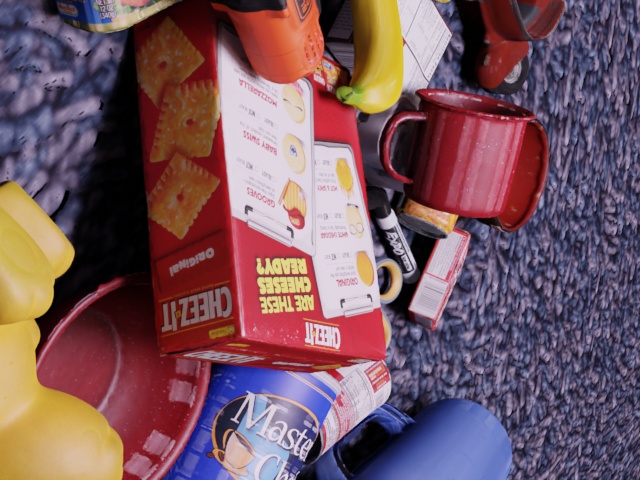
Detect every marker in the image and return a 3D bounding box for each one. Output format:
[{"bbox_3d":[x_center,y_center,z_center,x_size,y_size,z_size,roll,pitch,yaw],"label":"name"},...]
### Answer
[{"bbox_3d":[0.065,-0.004,0.953,0.020,0.020,0.121,-55,142,-25],"label":"marker"}]

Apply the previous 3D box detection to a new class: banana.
[{"bbox_3d":[0.037,-0.160,0.764,0.069,0.037,0.198,59,25,-53],"label":"banana"}]

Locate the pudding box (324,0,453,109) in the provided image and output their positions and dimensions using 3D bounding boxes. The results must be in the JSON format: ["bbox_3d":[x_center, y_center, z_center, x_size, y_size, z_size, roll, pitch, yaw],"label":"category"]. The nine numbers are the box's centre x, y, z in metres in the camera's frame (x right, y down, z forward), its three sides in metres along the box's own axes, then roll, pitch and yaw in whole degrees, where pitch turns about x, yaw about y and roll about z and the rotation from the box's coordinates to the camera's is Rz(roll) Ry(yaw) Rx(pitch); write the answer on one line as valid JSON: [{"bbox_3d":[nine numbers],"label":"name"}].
[{"bbox_3d":[0.058,-0.163,0.860,0.113,0.039,0.090,45,65,-54],"label":"pudding box"}]

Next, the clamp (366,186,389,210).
[{"bbox_3d":[-0.005,0.001,0.828,0.171,0.039,0.120,16,72,-48],"label":"clamp"}]

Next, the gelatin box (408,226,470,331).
[{"bbox_3d":[0.113,0.036,1.003,0.073,0.030,0.089,65,48,-77],"label":"gelatin box"}]

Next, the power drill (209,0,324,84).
[{"bbox_3d":[-0.014,-0.210,0.603,0.187,0.057,0.184,-64,155,-26],"label":"power drill"}]

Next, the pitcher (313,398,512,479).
[{"bbox_3d":[0.087,0.226,0.974,0.242,0.145,0.149,-29,131,-61],"label":"pitcher"}]

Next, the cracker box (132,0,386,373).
[{"bbox_3d":[-0.037,-0.028,0.683,0.164,0.072,0.214,17,62,-55],"label":"cracker box"}]

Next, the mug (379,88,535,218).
[{"bbox_3d":[0.100,-0.067,0.817,0.117,0.093,0.081,3,108,-23],"label":"mug"}]

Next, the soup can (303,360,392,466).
[{"bbox_3d":[0.005,0.132,0.883,0.102,0.069,0.068,-30,127,-45],"label":"soup can"}]

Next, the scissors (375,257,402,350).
[{"bbox_3d":[0.022,0.023,0.909,0.096,0.016,0.201,-60,139,-28],"label":"scissors"}]

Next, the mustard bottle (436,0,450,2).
[{"bbox_3d":[0.135,-0.272,0.884,0.096,0.058,0.191,45,61,-36],"label":"mustard bottle"}]

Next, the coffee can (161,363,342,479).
[{"bbox_3d":[-0.060,0.146,0.767,0.140,0.103,0.102,-62,144,-15],"label":"coffee can"}]

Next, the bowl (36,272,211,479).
[{"bbox_3d":[-0.142,0.092,0.673,0.161,0.055,0.162,-26,124,-47],"label":"bowl"}]

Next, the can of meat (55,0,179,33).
[{"bbox_3d":[-0.111,-0.175,0.605,0.101,0.058,0.084,-39,136,-39],"label":"can of meat"}]
